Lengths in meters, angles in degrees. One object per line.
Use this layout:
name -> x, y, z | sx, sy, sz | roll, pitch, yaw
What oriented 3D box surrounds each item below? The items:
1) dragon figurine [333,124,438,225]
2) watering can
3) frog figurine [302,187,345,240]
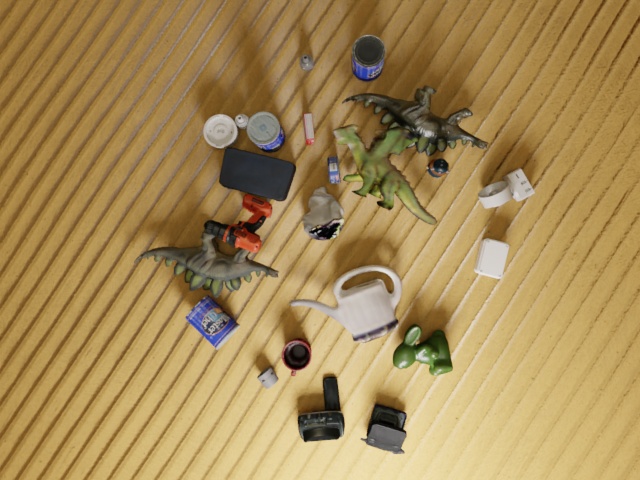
dragon figurine -> 0.218, -0.229, 1.581 | 0.410, 0.123, 0.240 | 24, 104, -2
watering can -> 0.100, 0.213, 1.590 | 0.347, 0.104, 0.225 | -21, 86, 1
frog figurine -> 0.005, -0.082, 1.634 | 0.137, 0.120, 0.163 | -29, 50, 10
